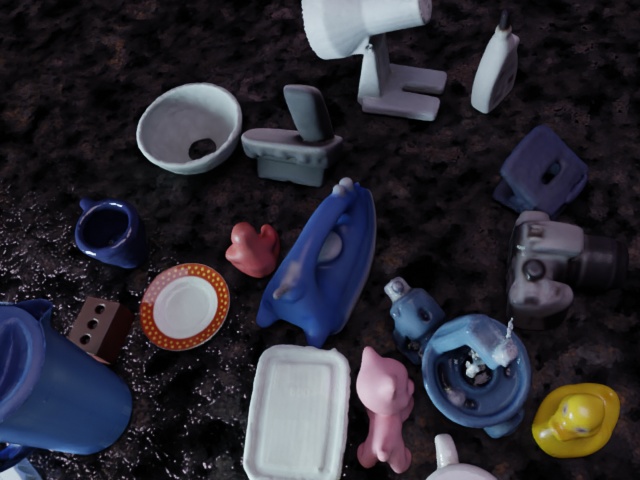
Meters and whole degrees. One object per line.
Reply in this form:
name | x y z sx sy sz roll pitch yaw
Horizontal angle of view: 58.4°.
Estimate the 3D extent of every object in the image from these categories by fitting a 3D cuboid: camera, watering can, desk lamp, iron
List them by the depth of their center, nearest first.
watering can | 0.144 0.279 0.555 0.101 0.194 0.172 -31 62 -8
camera | 0.307 0.035 0.714 0.136 0.101 0.143 7 63 12
iron | 0.007 0.003 0.752 0.118 0.142 0.258 19 67 18
desk lamp | 0.088 -0.297 0.859 0.203 0.214 0.118 11 64 14

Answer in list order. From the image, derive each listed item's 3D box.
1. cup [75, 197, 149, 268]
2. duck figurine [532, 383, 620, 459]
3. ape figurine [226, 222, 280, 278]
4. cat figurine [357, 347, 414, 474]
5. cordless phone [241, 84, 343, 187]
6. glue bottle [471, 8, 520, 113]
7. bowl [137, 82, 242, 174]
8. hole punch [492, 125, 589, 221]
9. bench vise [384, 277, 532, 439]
cup | -0.297 -0.007 0.829 0.092 0.095 0.117 -43 64 -14
duck figurine | 0.292 0.195 0.639 0.104 0.086 0.077 -30 62 -8
ape figurine | -0.096 0.007 0.794 0.078 0.092 0.076 -17 61 0
cat figurine | 0.074 0.192 0.655 0.067 0.118 0.128 0 62 9
cordless phone | -0.047 -0.167 0.826 0.147 0.185 0.094 6 63 12
glue bottle | 0.262 -0.268 0.840 0.037 0.173 0.078 39 74 25
bowl | -0.197 -0.164 0.910 0.167 0.075 0.167 -3 62 7
hole punch | 0.307 -0.088 0.785 0.101 0.091 0.109 36 73 24
bench vise | 0.139 0.119 0.626 0.207 0.220 0.122 29 70 21
